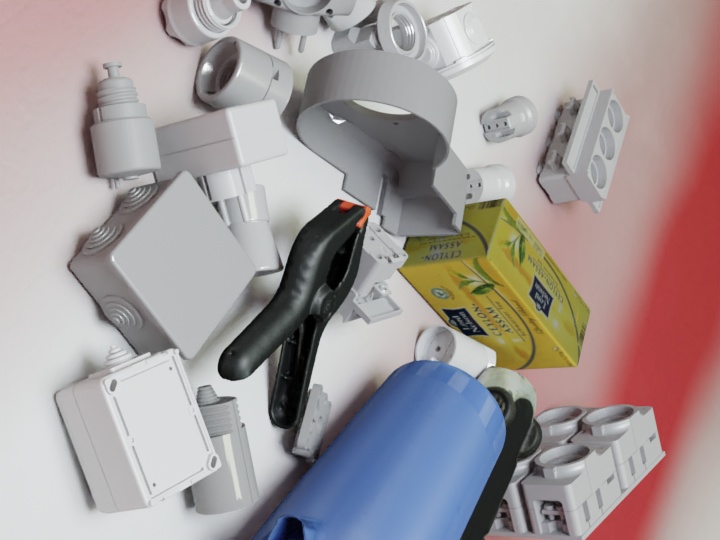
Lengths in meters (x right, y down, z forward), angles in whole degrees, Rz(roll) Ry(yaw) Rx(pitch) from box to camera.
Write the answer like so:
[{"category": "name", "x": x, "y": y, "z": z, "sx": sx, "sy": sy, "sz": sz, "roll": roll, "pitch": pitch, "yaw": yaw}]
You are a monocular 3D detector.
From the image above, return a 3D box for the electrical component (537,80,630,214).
[{"category": "electrical component", "x": 0.237, "y": -0.129, "z": 1.142, "sx": 0.078, "sy": 0.063, "sz": 0.121, "roll": 49, "pitch": 50, "yaw": -34}]

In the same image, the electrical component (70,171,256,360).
[{"category": "electrical component", "x": -0.126, "y": -0.001, "z": 0.694, "sx": 0.099, "sy": 0.048, "sz": 0.099, "roll": 57, "pitch": 46, "yaw": -28}]

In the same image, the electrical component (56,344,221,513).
[{"category": "electrical component", "x": -0.140, "y": 0.093, "z": 0.659, "sx": 0.062, "sy": 0.061, "sz": 0.096, "roll": -23, "pitch": 94, "yaw": -50}]

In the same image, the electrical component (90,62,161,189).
[{"category": "electrical component", "x": -0.152, "y": -0.092, "z": 0.684, "sx": 0.040, "sy": 0.040, "sz": 0.078, "roll": -11, "pitch": 92, "yaw": -51}]

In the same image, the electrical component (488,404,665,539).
[{"category": "electrical component", "x": 0.197, "y": 0.182, "z": 1.012, "sx": 0.186, "sy": 0.105, "sz": 0.060, "roll": -24, "pitch": 103, "yaw": -50}]

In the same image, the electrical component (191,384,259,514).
[{"category": "electrical component", "x": -0.096, "y": 0.117, "z": 0.717, "sx": 0.043, "sy": 0.043, "sz": 0.081, "roll": -16, "pitch": 97, "yaw": -50}]

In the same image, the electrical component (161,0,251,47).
[{"category": "electrical component", "x": -0.103, "y": -0.180, "z": 0.739, "sx": 0.043, "sy": 0.062, "sz": 0.043, "roll": 10, "pitch": 76, "yaw": -49}]

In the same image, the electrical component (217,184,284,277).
[{"category": "electrical component", "x": -0.080, "y": -0.029, "z": 0.761, "sx": 0.044, "sy": 0.044, "sz": 0.065, "roll": -3, "pitch": 82, "yaw": -51}]

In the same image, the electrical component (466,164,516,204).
[{"category": "electrical component", "x": 0.117, "y": -0.079, "z": 1.009, "sx": 0.046, "sy": 0.040, "sz": 0.040, "roll": -6, "pitch": 89, "yaw": -44}]

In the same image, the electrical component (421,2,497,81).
[{"category": "electrical component", "x": 0.075, "y": -0.197, "z": 0.945, "sx": 0.080, "sy": 0.080, "sz": 0.051, "roll": -40, "pitch": 110, "yaw": -46}]

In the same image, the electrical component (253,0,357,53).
[{"category": "electrical component", "x": -0.046, "y": -0.203, "z": 0.815, "sx": 0.077, "sy": 0.044, "sz": 0.079, "roll": 6, "pitch": 120, "yaw": -17}]

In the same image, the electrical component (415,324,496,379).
[{"category": "electrical component", "x": 0.090, "y": 0.080, "z": 0.947, "sx": 0.081, "sy": 0.043, "sz": 0.043, "roll": 28, "pitch": 64, "yaw": -45}]

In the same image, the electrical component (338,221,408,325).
[{"category": "electrical component", "x": 0.000, "y": 0.000, "z": 0.825, "sx": 0.081, "sy": 0.063, "sz": 0.042, "roll": 46, "pitch": 34, "yaw": 22}]

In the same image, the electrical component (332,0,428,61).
[{"category": "electrical component", "x": 0.018, "y": -0.191, "z": 0.892, "sx": 0.058, "sy": 0.057, "sz": 0.078, "roll": 42, "pitch": 54, "yaw": -39}]

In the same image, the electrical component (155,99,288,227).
[{"category": "electrical component", "x": -0.092, "y": -0.067, "z": 0.719, "sx": 0.047, "sy": 0.083, "sz": 0.075, "roll": -24, "pitch": 103, "yaw": -50}]

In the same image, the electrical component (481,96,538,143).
[{"category": "electrical component", "x": 0.146, "y": -0.146, "z": 1.055, "sx": 0.046, "sy": 0.040, "sz": 0.040, "roll": -27, "pitch": 105, "yaw": -43}]

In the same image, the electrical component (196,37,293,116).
[{"category": "electrical component", "x": -0.083, "y": -0.133, "z": 0.763, "sx": 0.047, "sy": 0.055, "sz": 0.055, "roll": 24, "pitch": 66, "yaw": -42}]

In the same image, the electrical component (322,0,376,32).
[{"category": "electrical component", "x": -0.010, "y": -0.243, "z": 0.854, "sx": 0.077, "sy": 0.079, "sz": 0.044, "roll": 53, "pitch": 7, "yaw": -31}]
